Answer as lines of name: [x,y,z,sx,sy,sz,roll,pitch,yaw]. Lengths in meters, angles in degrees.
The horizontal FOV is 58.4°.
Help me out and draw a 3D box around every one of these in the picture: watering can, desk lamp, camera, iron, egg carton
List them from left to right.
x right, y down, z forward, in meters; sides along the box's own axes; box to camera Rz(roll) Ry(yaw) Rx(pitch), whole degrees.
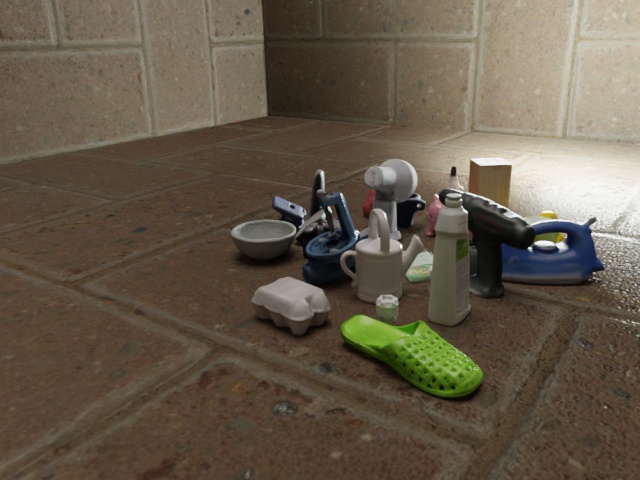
egg carton: [-0.056,0.127,1.126,0.149,0.069,0.107,16,26,40]
camera: [0.013,0.005,1.415,0.142,0.101,0.137,8,22,25]
watering can: [0.131,0.027,1.209,0.173,0.194,0.100,-13,23,-30]
desk lamp: [0.174,-0.104,1.544,0.117,0.214,0.204,10,23,29]
iron: [0.500,0.017,1.293,0.258,0.141,0.118,-2,20,-1]

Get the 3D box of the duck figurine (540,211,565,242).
duck figurine: [0.597,-0.035,1.516,0.104,0.086,0.078,15,25,38]

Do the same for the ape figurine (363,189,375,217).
ape figurine: [0.169,-0.117,1.759,0.076,0.092,0.077,-3,20,-4]

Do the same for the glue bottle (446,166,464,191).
glue bottle: [0.385,-0.128,1.659,0.078,0.173,0.037,3,20,12]

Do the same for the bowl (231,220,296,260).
bowl: [-0.141,0.007,1.457,0.167,0.075,0.167,-1,20,1]

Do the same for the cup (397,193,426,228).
cup: [0.255,-0.082,1.653,0.117,0.095,0.092,18,27,42]

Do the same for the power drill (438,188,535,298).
power drill: [0.343,0.008,1.229,0.076,0.208,0.228,-18,26,-38]

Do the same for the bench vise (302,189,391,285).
bench vise: [0.054,-0.016,1.296,0.208,0.220,0.121,-16,24,-35]

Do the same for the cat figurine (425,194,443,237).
cat figurine: [0.330,-0.073,1.589,0.067,0.118,0.128,4,20,14]

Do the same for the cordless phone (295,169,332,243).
cordless phone: [-0.017,-0.091,1.561,0.094,0.185,0.147,1,20,7]

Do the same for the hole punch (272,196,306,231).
hole punch: [-0.091,-0.080,1.673,0.101,0.091,0.108,-2,20,-2]
